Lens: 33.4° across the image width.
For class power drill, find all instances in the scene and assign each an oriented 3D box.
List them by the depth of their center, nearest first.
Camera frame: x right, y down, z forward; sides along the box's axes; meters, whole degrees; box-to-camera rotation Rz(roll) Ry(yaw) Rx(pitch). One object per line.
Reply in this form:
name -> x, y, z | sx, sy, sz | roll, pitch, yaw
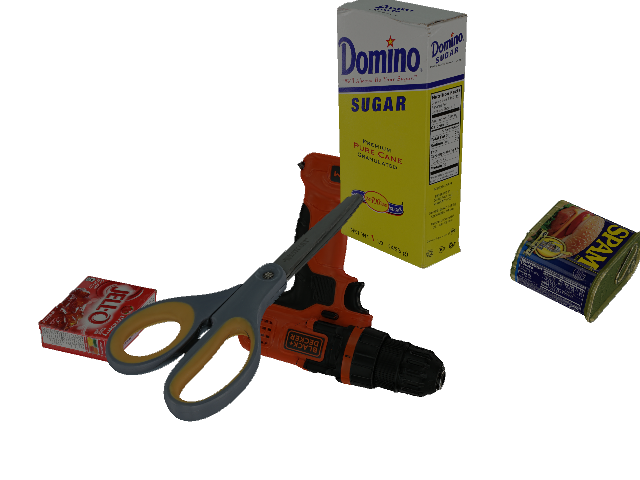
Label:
power drill -> 0.032, 0.028, 0.905 | 0.184, 0.187, 0.057 | 14, 0, 16

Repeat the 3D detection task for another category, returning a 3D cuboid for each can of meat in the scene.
can of meat -> 0.235, 0.016, 0.976 | 0.084, 0.057, 0.101 | 28, 47, 28

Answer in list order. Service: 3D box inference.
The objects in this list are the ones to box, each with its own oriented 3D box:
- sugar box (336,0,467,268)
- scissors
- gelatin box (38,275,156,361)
sugar box -> 0.056, -0.077, 0.759 | 0.048, 0.176, 0.093 | -23, 31, -35
scissors -> -0.051, 0.026, 0.622 | 0.096, 0.016, 0.201 | 9, 41, 18
gelatin box -> -0.199, 0.069, 0.966 | 0.073, 0.030, 0.089 | 10, 31, 18
